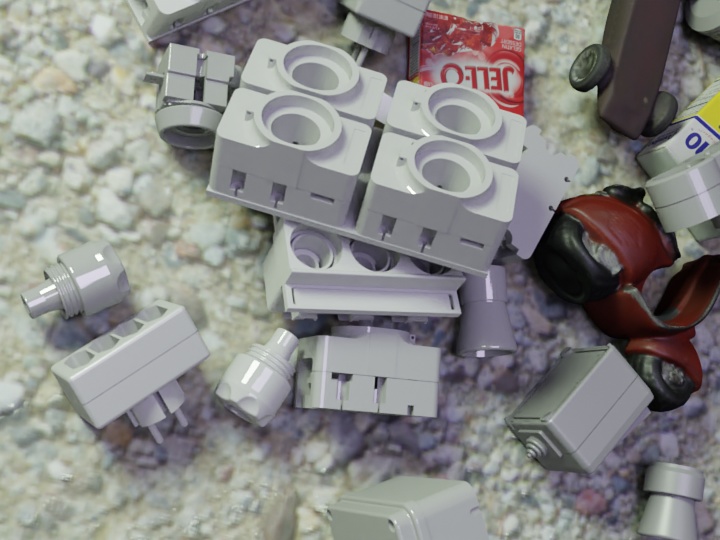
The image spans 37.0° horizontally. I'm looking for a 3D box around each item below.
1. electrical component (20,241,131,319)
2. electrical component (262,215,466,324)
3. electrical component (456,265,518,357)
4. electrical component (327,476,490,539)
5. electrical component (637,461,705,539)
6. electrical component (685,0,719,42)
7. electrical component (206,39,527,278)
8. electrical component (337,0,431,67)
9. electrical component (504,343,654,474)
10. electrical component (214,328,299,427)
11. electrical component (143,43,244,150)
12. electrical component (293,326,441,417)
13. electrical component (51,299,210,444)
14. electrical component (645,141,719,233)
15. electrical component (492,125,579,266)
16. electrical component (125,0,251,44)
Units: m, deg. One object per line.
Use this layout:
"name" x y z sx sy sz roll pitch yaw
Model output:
"electrical component" -0.178 0.010 0.668 0.062 0.043 0.043 -26 93 -22
"electrical component" 0.000 0.000 0.725 0.121 0.063 0.078 3 60 -22
"electrical component" 0.090 0.028 0.778 0.044 0.044 0.065 3 77 -22
"electrical component" 0.032 0.179 0.694 0.057 0.113 0.078 -16 89 -26
"electrical component" 0.236 0.176 0.815 0.045 0.045 0.055 16 77 -20
"electrical component" 0.311 -0.223 0.881 0.051 0.080 0.080 22 75 -24
"electrical component" 0.008 -0.078 0.695 0.186 0.060 0.105 16 48 -1
"electrical component" 0.010 -0.178 0.763 0.047 0.065 0.076 20 105 -19
"electrical component" 0.158 0.108 0.783 0.096 0.062 0.061 -45 100 -21
"electrical component" -0.064 0.068 0.708 0.043 0.043 0.062 38 70 -13
"electrical component" -0.110 -0.113 0.712 0.066 0.048 0.055 8 72 -21
"electrical component" 0.005 0.069 0.732 0.089 0.050 0.055 8 81 -21
"electrical component" -0.135 0.073 0.677 0.083 0.047 0.075 -34 109 -22
"electrical component" 0.275 -0.054 0.799 0.138 0.052 0.073 -27 95 -36
"electrical component" 0.110 -0.052 0.788 0.050 0.056 0.089 36 71 -14
"electrical component" -0.082 -0.245 0.733 0.186 0.060 0.105 -30 94 -23
